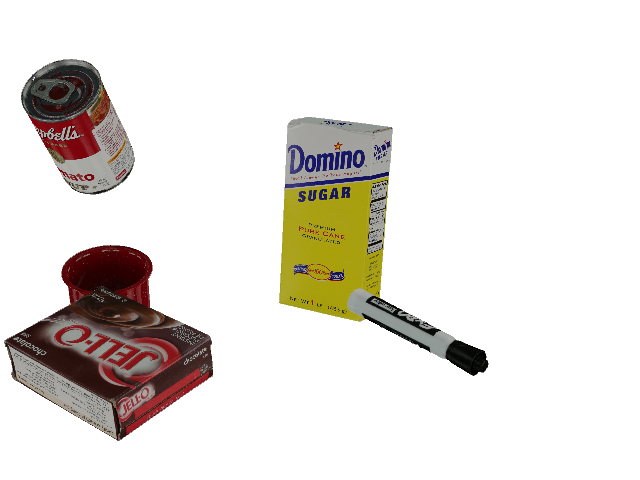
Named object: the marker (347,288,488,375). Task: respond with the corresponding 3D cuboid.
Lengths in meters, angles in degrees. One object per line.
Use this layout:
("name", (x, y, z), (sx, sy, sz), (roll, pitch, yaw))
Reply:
("marker", (0.069, 0.065, 0.764), (0.121, 0.020, 0.020), (26, 17, 38))

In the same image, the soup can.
("soup can", (-0.205, -0.096, 0.912), (0.068, 0.068, 0.102), (0, -34, 10))

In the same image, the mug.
("mug", (-0.224, 0.069, 1.111), (0.093, 0.081, 0.117), (9, 32, 12))

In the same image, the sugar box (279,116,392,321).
("sugar box", (0.012, -0.021, 0.985), (0.093, 0.176, 0.048), (10, 18, 29))

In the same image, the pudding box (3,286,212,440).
("pudding box", (-0.143, 0.081, 0.727), (0.114, 0.039, 0.089), (18, 34, 34))
